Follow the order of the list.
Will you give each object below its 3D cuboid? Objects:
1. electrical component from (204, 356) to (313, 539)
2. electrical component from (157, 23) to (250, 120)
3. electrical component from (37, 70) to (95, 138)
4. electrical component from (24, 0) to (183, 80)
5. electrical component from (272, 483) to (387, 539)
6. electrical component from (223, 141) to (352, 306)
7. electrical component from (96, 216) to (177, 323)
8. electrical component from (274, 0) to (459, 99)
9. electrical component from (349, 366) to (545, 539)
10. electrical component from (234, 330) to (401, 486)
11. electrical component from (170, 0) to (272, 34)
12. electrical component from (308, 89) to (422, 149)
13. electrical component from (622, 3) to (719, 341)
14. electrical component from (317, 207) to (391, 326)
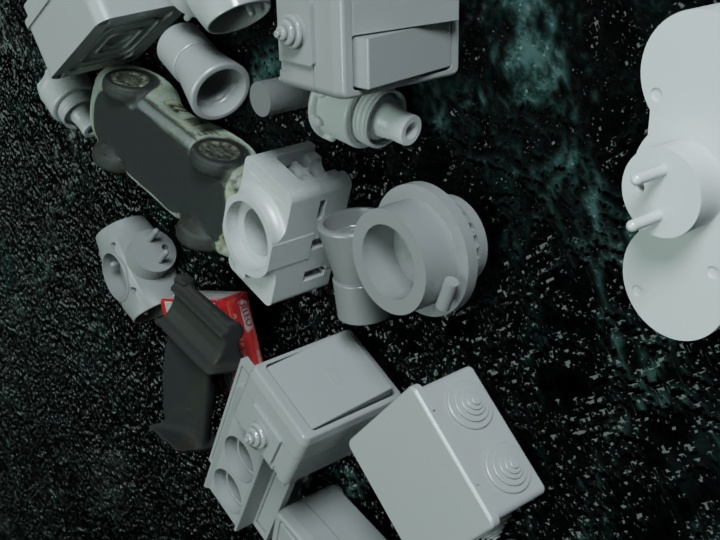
[{"bbox_3d":[-0.063,0.124,0.765,0.078,0.063,0.121,49,139,26],"label":"electrical component"},{"bbox_3d":[-0.109,-0.137,0.724,0.065,0.044,0.044,50,139,33],"label":"electrical component"},{"bbox_3d":[-0.234,-0.136,0.883,0.062,0.043,0.043,53,141,20],"label":"electrical component"},{"bbox_3d":[-0.182,-0.188,0.764,0.113,0.078,0.057,-22,91,54],"label":"electrical component"},{"bbox_3d":[-0.017,0.208,0.746,0.096,0.061,0.061,40,134,34],"label":"electrical component"},{"bbox_3d":[-0.049,-0.028,0.683,0.050,0.056,0.089,44,136,32],"label":"electrical component"},{"bbox_3d":[-0.172,-0.008,0.861,0.079,0.044,0.077,-39,74,52],"label":"electrical component"},{"bbox_3d":[0.002,-0.124,0.539,0.061,0.096,0.061,24,124,45],"label":"electrical component"},{"bbox_3d":[0.050,0.114,0.627,0.099,0.048,0.099,59,143,15],"label":"electrical component"},{"bbox_3d":[-0.031,0.085,0.677,0.061,0.096,0.061,51,138,25],"label":"electrical component"},{"bbox_3d":[-0.098,-0.186,0.684,0.079,0.044,0.077,-28,83,54],"label":"electrical component"},{"bbox_3d":[0.006,-0.087,0.597,0.062,0.048,0.048,29,128,34],"label":"electrical component"},{"bbox_3d":[0.131,-0.035,0.432,0.052,0.074,0.138,24,124,45],"label":"electrical component"},{"bbox_3d":[0.000,0.000,0.647,0.044,0.044,0.065,21,126,46],"label":"electrical component"}]
